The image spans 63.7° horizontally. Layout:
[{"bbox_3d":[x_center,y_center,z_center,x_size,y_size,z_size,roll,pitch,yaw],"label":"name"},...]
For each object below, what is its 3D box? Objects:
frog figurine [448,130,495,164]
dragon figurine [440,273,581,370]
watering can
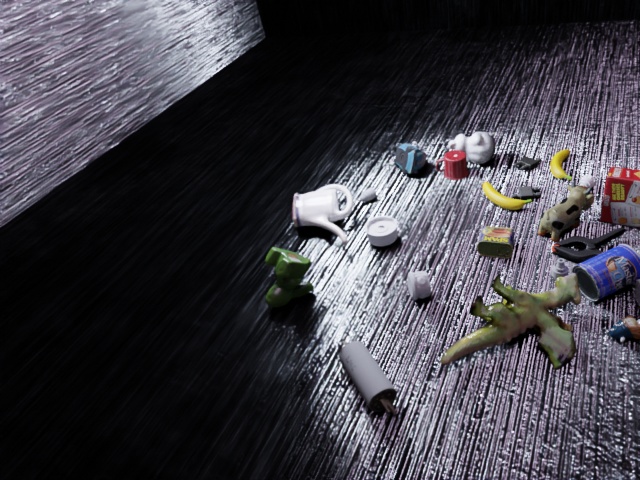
[{"bbox_3d":[0.573,-0.352,1.945,0.159,0.135,0.125,0,64,-11],"label":"frog figurine"},{"bbox_3d":[0.507,0.219,1.273,0.245,0.119,0.416,30,63,33],"label":"dragon figurine"},{"bbox_3d":[0.006,-0.091,1.815,0.224,0.102,0.356,-8,37,9],"label":"watering can"}]
